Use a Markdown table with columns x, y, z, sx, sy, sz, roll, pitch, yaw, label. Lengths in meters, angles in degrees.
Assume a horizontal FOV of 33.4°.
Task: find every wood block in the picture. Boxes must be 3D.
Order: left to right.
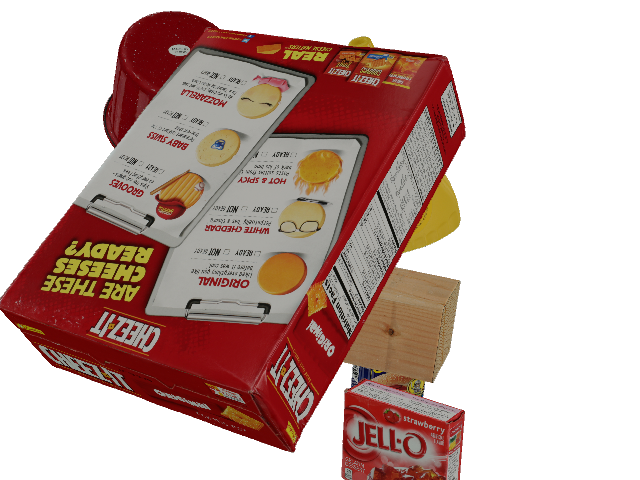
| x | y | z | sx | sy | sz | roll | pitch | yaw | label |
| --- | --- | --- | --- | --- | --- | --- | --- | --- | --- |
| 0.038 | 0.077 | 1.168 | 0.206 | 0.091 | 0.090 | 12 | 22 | 16 | wood block |

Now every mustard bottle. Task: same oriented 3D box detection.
| x | y | z | sx | sy | sz | roll | pitch | yaw | label |
| --- | --- | --- | --- | --- | --- | --- | --- | --- | --- |
| 0.054 | -0.080 | 0.888 | 0.096 | 0.191 | 0.058 | -16 | 34 | 2 | mustard bottle |

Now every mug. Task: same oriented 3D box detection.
| x | y | z | sx | sy | sz | roll | pitch | yaw | label |
| --- | --- | --- | --- | --- | --- | --- | --- | --- | --- |
| -0.097 | -0.099 | 0.756 | 0.093 | 0.117 | 0.082 | -34 | -17 | -29 | mug |

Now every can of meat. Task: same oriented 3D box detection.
| x | y | z | sx | sy | sz | roll | pitch | yaw | label |
| --- | --- | --- | --- | --- | --- | --- | --- | --- | --- |
| 0.091 | 0.169 | 1.403 | 0.102 | 0.084 | 0.057 | -4 | 25 | -19 | can of meat |

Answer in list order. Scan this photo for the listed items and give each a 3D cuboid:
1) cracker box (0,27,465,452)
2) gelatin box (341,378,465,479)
| x | y | z | sx | sy | sz | roll | pitch | yaw | label |
| --- | --- | --- | --- | --- | --- | --- | --- | --- | --- |
| -0.040 | -0.012 | 0.570 | 0.164 | 0.213 | 0.072 | 13 | -31 | 31 | cracker box |
| 0.058 | 0.148 | 0.774 | 0.089 | 0.073 | 0.030 | 14 | 21 | 32 | gelatin box |
